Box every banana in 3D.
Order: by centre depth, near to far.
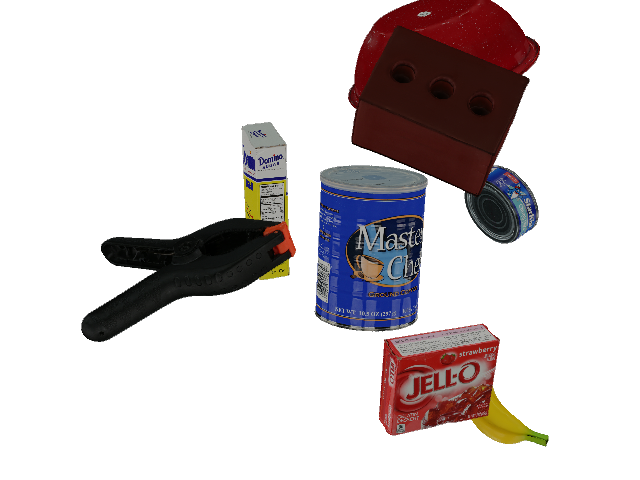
[{"bbox_3d":[0.193,0.177,1.218,0.069,0.037,0.198,10,24,-15],"label":"banana"}]

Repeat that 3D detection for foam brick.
[{"bbox_3d":[0.063,-0.069,0.570,0.078,0.053,0.051,23,-21,9],"label":"foam brick"}]

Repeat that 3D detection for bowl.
[{"bbox_3d":[0.093,-0.161,0.871,0.162,0.055,0.162,-15,25,7],"label":"bowl"}]

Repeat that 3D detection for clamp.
[{"bbox_3d":[-0.106,0.026,0.827,0.172,0.039,0.120,-12,40,17],"label":"clamp"}]

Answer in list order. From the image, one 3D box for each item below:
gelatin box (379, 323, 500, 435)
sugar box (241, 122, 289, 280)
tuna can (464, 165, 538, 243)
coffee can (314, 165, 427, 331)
[{"bbox_3d":[0.091,0.108,0.831,0.089,0.073,0.030,-7,29,-20],"label":"gelatin box"},{"bbox_3d":[-0.069,-0.049,1.329,0.048,0.176,0.093,-9,25,-12],"label":"sugar box"},{"bbox_3d":[0.205,-0.040,1.214,0.033,0.086,0.086,-33,15,-25],"label":"tuna can"},{"bbox_3d":[0.048,0.005,1.034,0.103,0.140,0.103,2,14,-1],"label":"coffee can"}]
